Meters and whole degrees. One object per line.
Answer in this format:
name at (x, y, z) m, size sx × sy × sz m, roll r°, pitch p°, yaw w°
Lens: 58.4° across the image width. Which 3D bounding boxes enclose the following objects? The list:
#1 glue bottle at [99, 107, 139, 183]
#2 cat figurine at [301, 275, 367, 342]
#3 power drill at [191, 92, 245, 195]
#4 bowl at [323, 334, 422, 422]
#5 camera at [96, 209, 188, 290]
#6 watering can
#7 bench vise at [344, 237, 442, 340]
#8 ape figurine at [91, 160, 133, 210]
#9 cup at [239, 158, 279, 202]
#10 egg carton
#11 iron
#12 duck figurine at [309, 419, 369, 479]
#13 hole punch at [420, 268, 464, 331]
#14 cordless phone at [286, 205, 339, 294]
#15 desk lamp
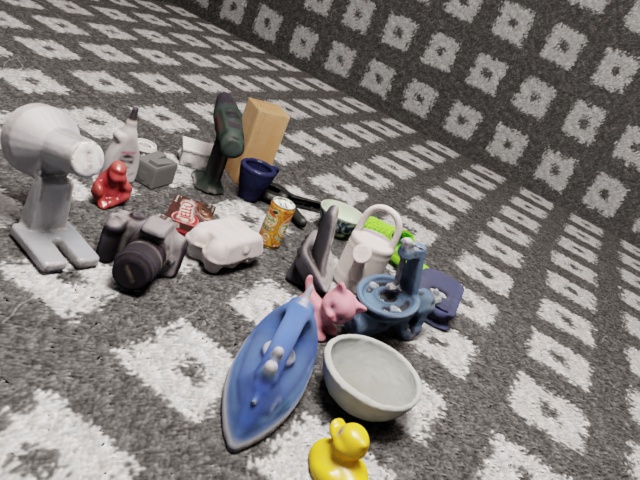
glue bottle at (-0.411, -0.201, 1.210) m, size 0.037 × 0.173 × 0.078 m, roll 37°, pitch 27°, yaw 26°
cat figurine at (0.015, 0.114, 1.029) m, size 0.127 × 0.118 × 0.067 m, roll 36°, pitch 27°, yaw 25°
power drill at (-0.241, -0.226, 1.372) m, size 0.076 × 0.208 × 0.229 m, roll 11°, pitch 28°, yaw -27°
bowl at (0.071, 0.229, 0.903) m, size 0.167 × 0.075 × 0.167 m, roll 20°, pitch 25°, yaw -9°
camera at (-0.306, 0.013, 0.961) m, size 0.143 × 0.101 × 0.137 m, roll 22°, pitch 24°, yaw -5°
watering can at (0.108, 0.018, 1.215) m, size 0.101 × 0.194 × 0.173 m, roll 20°, pitch 25°, yaw -9°
bench vise at (0.156, 0.086, 1.092) m, size 0.121 × 0.219 × 0.208 m, roll 38°, pitch 28°, yaw 28°
ape figurine at (-0.409, -0.115, 1.136) m, size 0.078 × 0.092 × 0.076 m, roll 10°, pitch 28°, yaw -28°
cup at (-0.156, -0.145, 1.423) m, size 0.091 × 0.095 × 0.118 m, roll 38°, pitch 28°, yaw 28°
egg carton at (-0.184, 0.009, 1.119) m, size 0.107 × 0.069 × 0.151 m, roll 35°, pitch 27°, yaw 23°
iron at (-0.061, 0.169, 0.822) m, size 0.118 × 0.141 × 0.258 m, roll 25°, pitch 24°, yaw 1°
duck figurine at (0.037, 0.283, 0.749) m, size 0.078 × 0.086 × 0.104 m, roll 4°, pitch 31°, yaw -38°
hole punch at (0.254, 0.128, 1.251) m, size 0.108 × 0.091 × 0.101 m, roll 27°, pitch 24°, yaw 5°
cordless phone at (0.011, 0.004, 1.165) m, size 0.094 × 0.185 × 0.147 m, roll 23°, pitch 24°, yaw -2°
desk lamp at (-0.426, -0.092, 0.929) m, size 0.202 × 0.213 × 0.118 m, roll 38°, pitch 28°, yaw 28°
